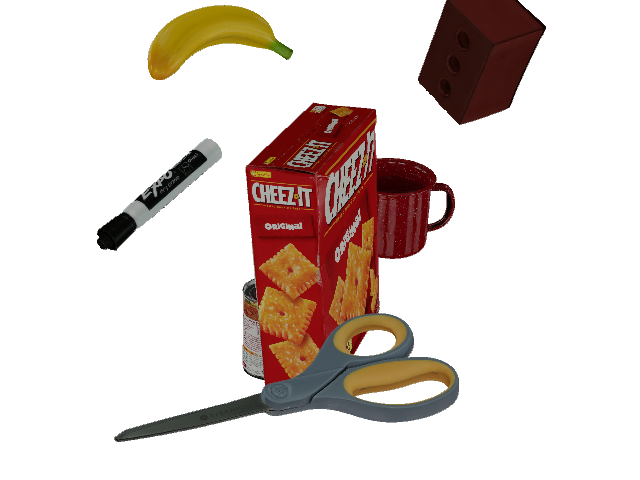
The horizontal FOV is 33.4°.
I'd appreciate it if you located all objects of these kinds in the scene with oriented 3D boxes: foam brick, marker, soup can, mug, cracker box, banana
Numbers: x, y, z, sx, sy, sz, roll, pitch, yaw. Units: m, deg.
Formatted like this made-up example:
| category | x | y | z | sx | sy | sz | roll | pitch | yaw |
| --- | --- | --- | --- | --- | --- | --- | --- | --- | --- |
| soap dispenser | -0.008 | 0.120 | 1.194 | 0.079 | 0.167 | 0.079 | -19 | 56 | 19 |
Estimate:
| category | x | y | z | sx | sy | sz | roll | pitch | yaw |
| --- | --- | --- | --- | --- | --- | --- | --- | --- | --- |
| foam brick | 0.111 | -0.130 | 0.747 | 0.051 | 0.053 | 0.078 | -23 | -30 | -29 |
| marker | -0.116 | -0.033 | 0.771 | 0.020 | 0.020 | 0.121 | 0 | 37 | 48 |
| soup can | -0.056 | 0.101 | 1.232 | 0.068 | 0.102 | 0.068 | 2 | 24 | -1 |
| mug | 0.087 | -0.034 | 1.150 | 0.117 | 0.081 | 0.093 | -4 | 29 | -10 |
| cracker box | 0.002 | 0.005 | 0.954 | 0.072 | 0.214 | 0.164 | 7 | 28 | 18 |
| banana | -0.105 | -0.196 | 1.031 | 0.070 | 0.037 | 0.197 | 44 | 38 | 20 |

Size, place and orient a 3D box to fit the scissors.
| category | x | y | z | sx | sy | sz | roll | pitch | yaw |
| --- | --- | --- | --- | --- | --- | --- | --- | --- | --- |
| scissors | -0.019 | 0.080 | 0.638 | 0.201 | 0.016 | 0.096 | -2 | 35 | -6 |
